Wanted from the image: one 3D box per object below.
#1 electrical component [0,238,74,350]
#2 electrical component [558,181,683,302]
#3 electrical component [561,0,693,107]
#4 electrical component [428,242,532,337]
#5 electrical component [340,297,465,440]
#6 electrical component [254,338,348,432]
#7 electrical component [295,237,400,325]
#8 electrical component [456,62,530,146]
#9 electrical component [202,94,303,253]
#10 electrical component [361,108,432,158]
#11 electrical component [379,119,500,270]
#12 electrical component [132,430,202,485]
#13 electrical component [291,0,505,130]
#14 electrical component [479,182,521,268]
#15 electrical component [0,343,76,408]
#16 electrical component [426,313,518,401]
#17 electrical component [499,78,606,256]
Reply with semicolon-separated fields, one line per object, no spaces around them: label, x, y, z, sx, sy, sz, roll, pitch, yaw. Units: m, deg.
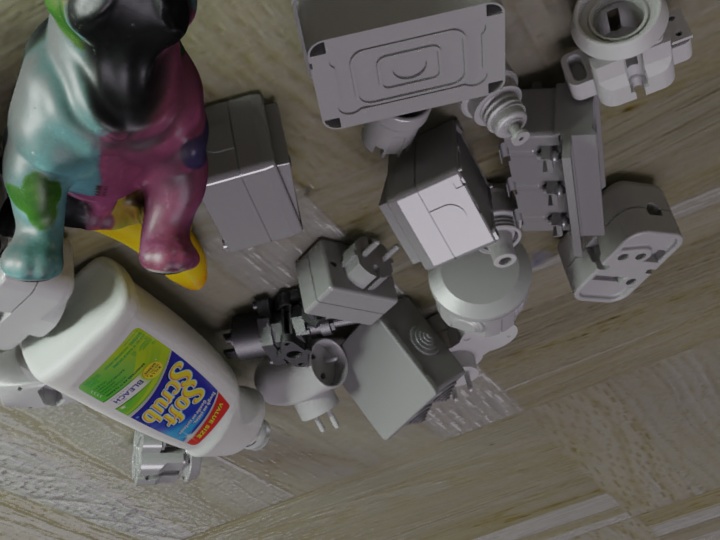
electrical component;-0.245;0.013;0.755;0.059;0.053;0.095;21;135;-41
electrical component;0.202;-0.025;0.851;0.054;0.059;0.095;4;144;-25
electrical component;0.161;-0.142;0.658;0.078;0.058;0.057;-20;150;11
electrical component;0.095;0.010;0.849;0.080;0.080;0.051;-13;153;0
electrical component;0.031;0.083;0.923;0.048;0.099;0.099;-25;162;-44
electrical component;-0.043;0.105;0.934;0.077;0.079;0.043;-22;-173;43
electrical component;0.000;0.000;0.828;0.066;0.047;0.077;12;140;-35
electrical component;0.081;-0.109;0.667;0.040;0.078;0.040;-22;150;-13
electrical component;-0.070;-0.059;0.698;0.061;0.061;0.096;-15;148;3
electrical component;0.022;-0.099;0.693;0.040;0.040;0.046;-3;152;-15
electrical component;0.052;-0.053;0.729;0.061;0.096;0.061;-24;117;16
electrical component;-0.183;0.172;1.021;0.057;0.058;0.078;3;144;-19
electrical component;0.023;-0.136;0.617;0.113;0.057;0.078;-13;148;0
electrical component;0.100;-0.032;0.801;0.043;0.062;0.043;-9;147;-6
electrical component;-0.251;0.073;0.856;0.077;0.043;0.079;-9;147;-6
electrical component;0.084;0.080;0.957;0.052;0.073;0.138;18;137;-39
electrical component;0.134;-0.074;0.740;0.063;0.078;0.121;0;150;15
